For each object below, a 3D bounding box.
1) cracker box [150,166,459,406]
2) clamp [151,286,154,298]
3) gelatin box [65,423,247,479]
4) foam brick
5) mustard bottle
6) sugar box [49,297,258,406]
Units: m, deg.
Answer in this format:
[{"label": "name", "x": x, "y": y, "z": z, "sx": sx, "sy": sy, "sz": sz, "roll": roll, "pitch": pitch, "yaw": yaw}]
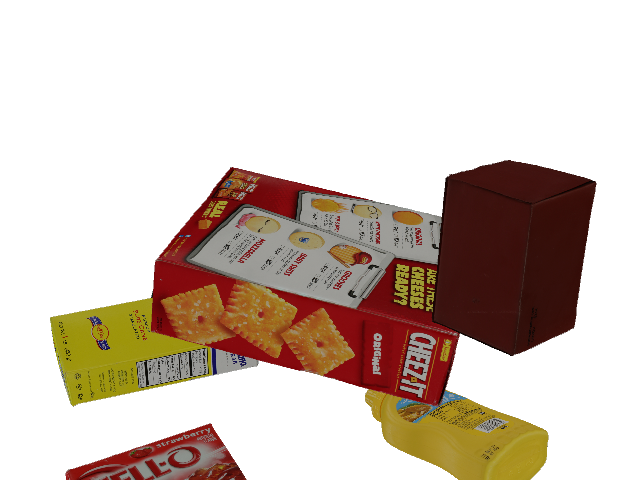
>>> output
[{"label": "cracker box", "x": 0.003, "y": 0.029, "z": 0.795, "sx": 0.214, "sy": 0.072, "sz": 0.164, "roll": 14, "pitch": 30, "yaw": 9}, {"label": "clamp", "x": -0.123, "y": 0.042, "z": 1.214, "sx": 0.120, "sy": 0.039, "sz": 0.171, "roll": 0, "pitch": 30, "yaw": 30}, {"label": "gelatin box", "x": -0.087, "y": 0.142, "z": 0.585, "sx": 0.089, "sy": 0.030, "sz": 0.073, "roll": -15, "pitch": 27, "yaw": -20}, {"label": "foam brick", "x": 0.091, "y": 0.006, "z": 0.510, "sx": 0.052, "sy": 0.078, "sz": 0.051, "roll": -16, "pitch": 28, "yaw": -41}, {"label": "mustard bottle", "x": 0.117, "y": 0.181, "z": 1.034, "sx": 0.096, "sy": 0.058, "sz": 0.192, "roll": -17, "pitch": 25, "yaw": -40}, {"label": "sugar box", "x": -0.155, "y": 0.093, "z": 0.991, "sx": 0.176, "sy": 0.048, "sz": 0.093, "roll": -13, "pitch": 35, "yaw": -16}]
